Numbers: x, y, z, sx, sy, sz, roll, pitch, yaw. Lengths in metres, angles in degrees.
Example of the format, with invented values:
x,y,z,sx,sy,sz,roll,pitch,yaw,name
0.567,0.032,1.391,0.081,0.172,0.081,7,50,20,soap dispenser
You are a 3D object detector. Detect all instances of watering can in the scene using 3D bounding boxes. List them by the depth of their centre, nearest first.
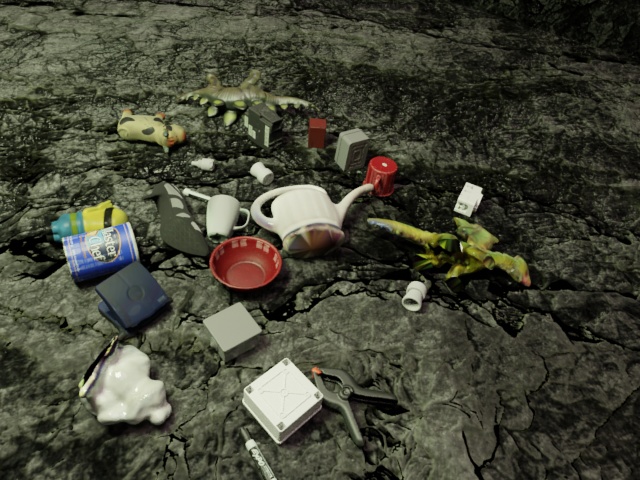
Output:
x,y,z,sx,sy,sz,roll,pitch,yaw,name
0.004,-0.066,1.302,0.348,0.101,0.229,-7,47,-15,watering can

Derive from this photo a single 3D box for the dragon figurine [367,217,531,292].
x,y,z,sx,sy,sz,roll,pitch,yaw,name
0.342,0.007,1.310,0.413,0.120,0.246,32,31,20,dragon figurine

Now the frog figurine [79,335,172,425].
x,y,z,sx,sy,sz,roll,pitch,yaw,name
-0.342,0.269,0.927,0.158,0.121,0.141,39,30,-20,frog figurine
